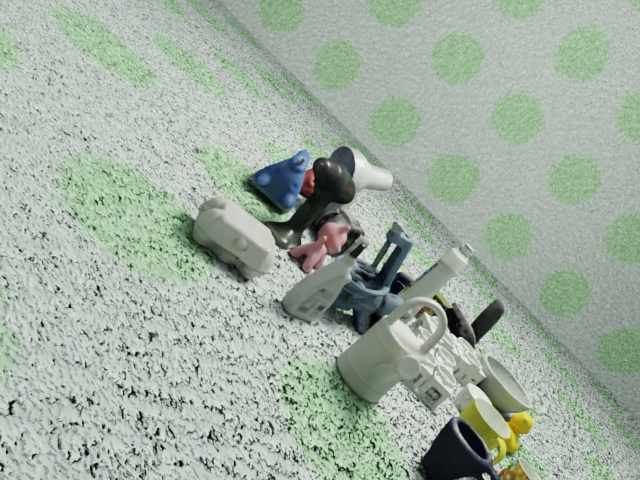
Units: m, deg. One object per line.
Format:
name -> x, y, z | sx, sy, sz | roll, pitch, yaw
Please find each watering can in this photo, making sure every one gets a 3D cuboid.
watering can -> 0.130, 0.177, 0.945 | 0.101, 0.194, 0.172 | 34, 20, -32

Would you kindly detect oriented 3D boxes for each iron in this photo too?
iron -> -0.071, -0.167, 1.373 | 0.119, 0.141, 0.258 | 42, 17, -10

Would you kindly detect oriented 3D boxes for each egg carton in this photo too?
egg carton -> -0.140, -0.004, 0.953 | 0.151, 0.069, 0.107 | 38, 18, -21

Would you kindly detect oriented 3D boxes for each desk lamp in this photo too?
desk lamp -> 0.077, -0.124, 1.491 | 0.204, 0.213, 0.117 | 26, 25, -46

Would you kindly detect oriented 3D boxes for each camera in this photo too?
camera -> 0.043, -0.035, 1.400 | 0.144, 0.100, 0.136 | 20, 29, -54

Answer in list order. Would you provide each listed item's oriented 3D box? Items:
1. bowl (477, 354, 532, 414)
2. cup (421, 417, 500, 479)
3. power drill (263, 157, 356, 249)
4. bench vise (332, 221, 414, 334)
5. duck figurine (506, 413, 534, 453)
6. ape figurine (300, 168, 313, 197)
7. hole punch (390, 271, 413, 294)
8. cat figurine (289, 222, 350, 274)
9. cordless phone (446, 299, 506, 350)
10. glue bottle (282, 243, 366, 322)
bowl -> 0.444, 0.371, 1.429 | 0.168, 0.074, 0.167 | 40, 17, -15
cup -> 0.217, 0.354, 0.905 | 0.117, 0.095, 0.092 | 53, 19, 25
power drill -> -0.015, -0.077, 1.176 | 0.075, 0.208, 0.230 | 49, 17, 14
bench vise -> 0.116, 0.069, 1.120 | 0.208, 0.219, 0.121 | 29, 23, -41
duck figurine -> 0.432, 0.419, 1.271 | 0.077, 0.086, 0.105 | 52, 18, 24
ape figurine -> -0.022, -0.167, 1.571 | 0.076, 0.092, 0.077 | 39, 18, -19
hole punch -> 0.213, 0.128, 1.430 | 0.108, 0.091, 0.101 | 46, 17, 3
cat figurine -> 0.011, 0.004, 1.203 | 0.067, 0.117, 0.128 | 47, 17, 9
cordless phone -> 0.411, 0.210, 1.537 | 0.094, 0.185, 0.147 | 35, 19, -30
glue bottle -> 0.017, 0.067, 0.973 | 0.078, 0.173, 0.037 | 29, 23, -42
